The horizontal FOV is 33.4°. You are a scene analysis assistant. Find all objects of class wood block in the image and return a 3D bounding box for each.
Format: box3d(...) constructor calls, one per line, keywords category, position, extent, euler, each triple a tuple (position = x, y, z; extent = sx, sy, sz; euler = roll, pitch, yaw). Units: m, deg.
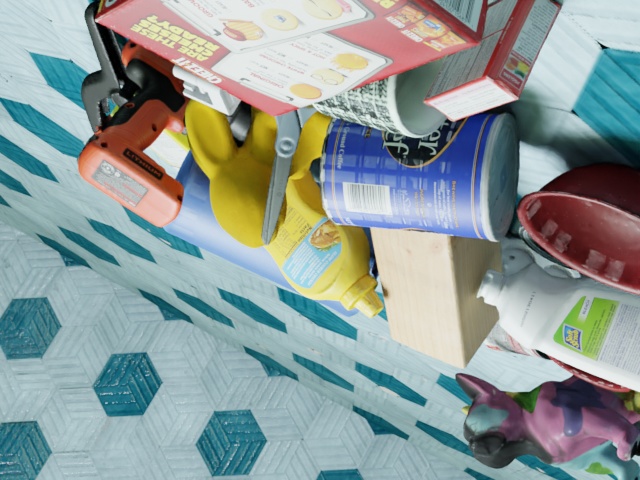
box3d(category="wood block", position=(0.114, 0.015, 1.020), extent=(0.090, 0.090, 0.206), euler=(21, 144, 31))

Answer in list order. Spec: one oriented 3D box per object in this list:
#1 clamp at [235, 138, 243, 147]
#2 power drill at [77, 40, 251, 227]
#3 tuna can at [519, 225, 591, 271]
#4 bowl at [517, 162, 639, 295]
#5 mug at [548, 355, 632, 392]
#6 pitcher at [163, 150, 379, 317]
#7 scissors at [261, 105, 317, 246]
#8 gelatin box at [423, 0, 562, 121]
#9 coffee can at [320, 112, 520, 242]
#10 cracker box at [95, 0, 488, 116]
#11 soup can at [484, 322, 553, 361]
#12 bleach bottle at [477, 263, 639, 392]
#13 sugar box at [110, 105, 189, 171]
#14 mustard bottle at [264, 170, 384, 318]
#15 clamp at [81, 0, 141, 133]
box3d(category="clamp", position=(-0.080, -0.102, 1.223), extent=(0.120, 0.039, 0.172), euler=(19, 161, -4))
box3d(category="power drill", position=(-0.138, -0.103, 1.045), extent=(0.184, 0.187, 0.057), euler=(32, 138, -10))
box3d(category="tuna can", position=(0.226, -0.005, 0.974), extent=(0.086, 0.033, 0.086), euler=(28, 165, 8))
box3d(category="bowl", position=(0.244, -0.015, 0.863), extent=(0.162, 0.055, 0.162), euler=(28, 165, 8))
box3d(category="mug", position=(0.289, 0.094, 1.091), extent=(0.093, 0.081, 0.117), euler=(21, 164, 30))
box3d(category="pitcher", position=(-0.049, -0.017, 1.197), extent=(0.242, 0.145, 0.149), euler=(23, 136, -13))
box3d(category="scissors", position=(-0.043, -0.096, 0.902), extent=(0.096, 0.202, 0.016), euler=(25, -159, -11))
box3d(category="gelatin box", position=(0.115, -0.122, 0.715), extent=(0.030, 0.073, 0.089), euler=(31, 165, -16))
box3d(category="coffee can", position=(0.083, -0.056, 0.874), extent=(0.140, 0.102, 0.102), euler=(6, 157, 23))
box3d(category="cracker box", position=(-0.020, -0.166, 0.704), extent=(0.164, 0.072, 0.214), euler=(26, 157, -35))
box3d(category="soup can", position=(0.238, 0.101, 1.241), extent=(0.068, 0.068, 0.102), euler=(36, 165, -24))
box3d(category="bleach bottle", position=(0.269, 0.076, 0.972), extent=(0.251, 0.102, 0.068), euler=(21, -178, 10))
box3d(category="sugar box", position=(-0.167, -0.119, 1.330), extent=(0.094, 0.048, 0.176), euler=(13, 161, 45))
box3d(category="mustard bottle", position=(-0.007, 0.001, 1.056), extent=(0.192, 0.096, 0.058), euler=(48, -150, 14))
box3d(category="clamp", position=(-0.219, -0.173, 1.182), extent=(0.164, 0.036, 0.210), euler=(38, 146, -19))
